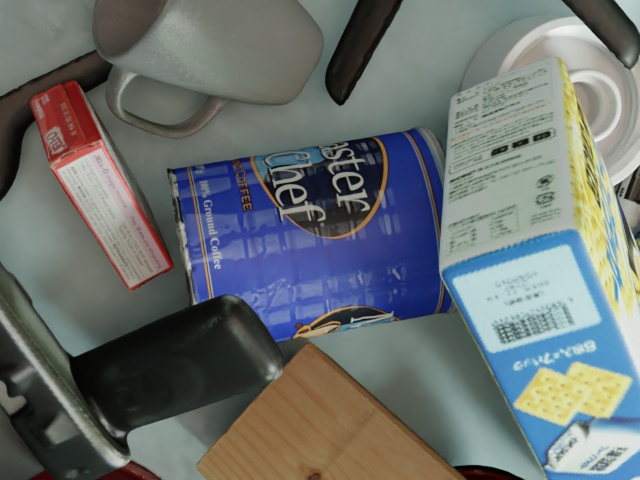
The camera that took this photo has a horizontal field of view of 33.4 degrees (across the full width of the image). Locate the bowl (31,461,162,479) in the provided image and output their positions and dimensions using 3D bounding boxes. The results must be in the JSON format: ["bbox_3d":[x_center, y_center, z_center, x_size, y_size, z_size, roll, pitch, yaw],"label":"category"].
[{"bbox_3d":[-0.143,0.202,0.597,0.162,0.055,0.162,-1,96,-8],"label":"bowl"}]

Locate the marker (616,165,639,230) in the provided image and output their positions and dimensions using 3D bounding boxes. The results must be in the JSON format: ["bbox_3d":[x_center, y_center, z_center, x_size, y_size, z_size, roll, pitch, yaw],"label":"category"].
[{"bbox_3d":[0.199,-0.065,0.633,0.020,0.020,0.121,19,93,-10],"label":"marker"}]

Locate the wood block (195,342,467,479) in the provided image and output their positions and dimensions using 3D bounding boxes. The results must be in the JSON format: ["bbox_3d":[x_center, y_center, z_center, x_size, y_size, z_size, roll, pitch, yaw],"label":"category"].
[{"bbox_3d":[0.047,0.158,0.552,0.206,0.090,0.091,41,86,20],"label":"wood block"}]

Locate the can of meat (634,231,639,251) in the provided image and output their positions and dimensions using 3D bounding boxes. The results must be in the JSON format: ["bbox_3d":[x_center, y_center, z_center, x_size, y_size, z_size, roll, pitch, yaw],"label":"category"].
[{"bbox_3d":[0.243,0.012,0.622,0.084,0.057,0.102,-41,86,0],"label":"can of meat"}]

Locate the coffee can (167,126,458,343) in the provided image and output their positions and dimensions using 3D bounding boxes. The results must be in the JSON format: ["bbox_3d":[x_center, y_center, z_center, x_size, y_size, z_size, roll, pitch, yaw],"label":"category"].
[{"bbox_3d":[-0.004,0.001,0.568,0.140,0.103,0.103,-10,98,-7],"label":"coffee can"}]

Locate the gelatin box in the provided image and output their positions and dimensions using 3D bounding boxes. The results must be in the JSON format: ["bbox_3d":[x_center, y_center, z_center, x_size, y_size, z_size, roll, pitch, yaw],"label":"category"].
[{"bbox_3d":[-0.113,-0.029,0.548,0.030,0.073,0.089,-28,129,-4],"label":"gelatin box"}]

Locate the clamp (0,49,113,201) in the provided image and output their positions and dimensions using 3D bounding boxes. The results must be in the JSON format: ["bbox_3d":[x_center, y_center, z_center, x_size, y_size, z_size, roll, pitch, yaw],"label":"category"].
[{"bbox_3d":[-0.178,-0.068,0.569,0.120,0.039,0.171,22,96,-6],"label":"clamp"}]

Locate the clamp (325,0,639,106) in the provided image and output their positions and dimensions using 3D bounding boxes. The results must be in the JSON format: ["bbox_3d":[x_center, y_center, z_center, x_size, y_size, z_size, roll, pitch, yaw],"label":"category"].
[{"bbox_3d":[0.062,-0.171,0.544,0.165,0.036,0.210,-13,103,12],"label":"clamp"}]
